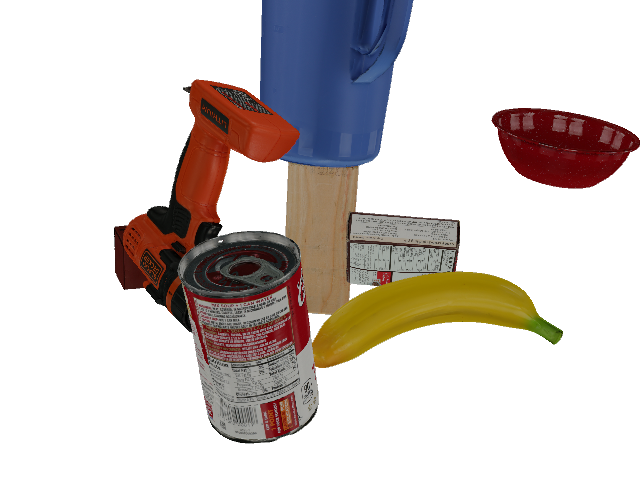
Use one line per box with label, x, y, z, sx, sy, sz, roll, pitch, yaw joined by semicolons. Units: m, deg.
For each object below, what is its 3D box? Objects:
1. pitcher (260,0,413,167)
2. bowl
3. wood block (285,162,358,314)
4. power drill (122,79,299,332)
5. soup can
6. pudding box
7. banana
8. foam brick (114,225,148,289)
pitcher;0.015;-0.187;0.903;0.145;0.243;0.149;8;17;11
bowl;0.265;-0.098;1.175;0.162;0.055;0.162;6;22;-3
wood block;0.000;-0.016;1.391;0.090;0.206;0.091;4;25;1
power drill;-0.085;-0.021;0.863;0.057;0.188;0.185;5;27;-43
soup can;-0.039;0.055;0.603;0.068;0.102;0.068;-6;28;3
pudding box;0.082;0.012;1.080;0.113;0.039;0.090;3;-32;3
banana;0.077;0.052;0.766;0.197;0.037;0.070;-5;32;-20
foam brick;-0.171;0.014;1.106;0.078;0.051;0.053;-6;22;-19
